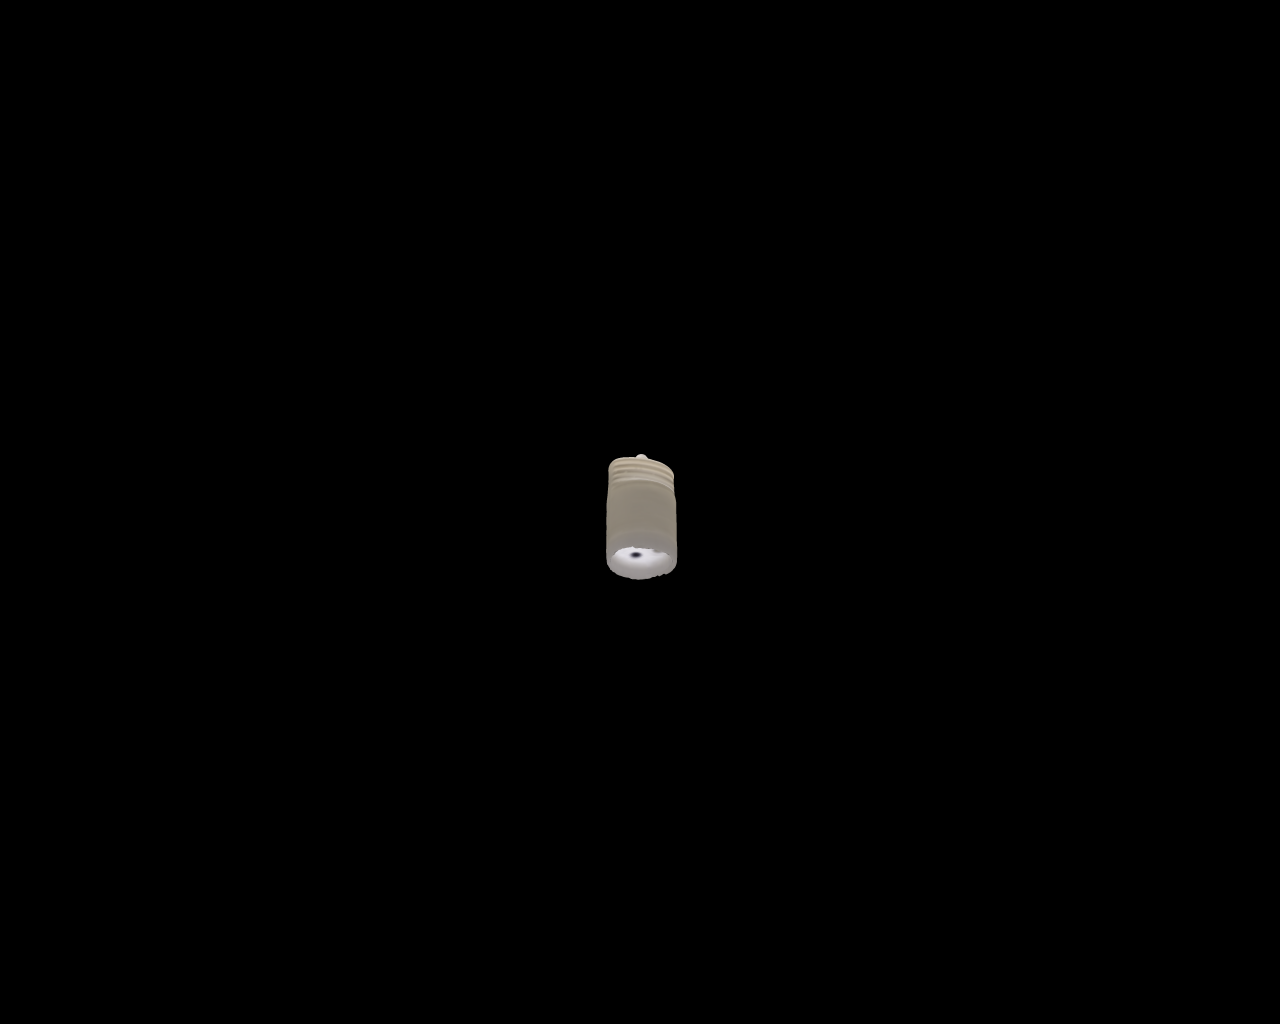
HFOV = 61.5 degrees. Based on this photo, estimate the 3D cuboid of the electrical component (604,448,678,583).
[{"bbox_3d":[0.001,-0.003,0.650,0.043,0.081,0.043,0,-31,0],"label":"electrical component"}]
